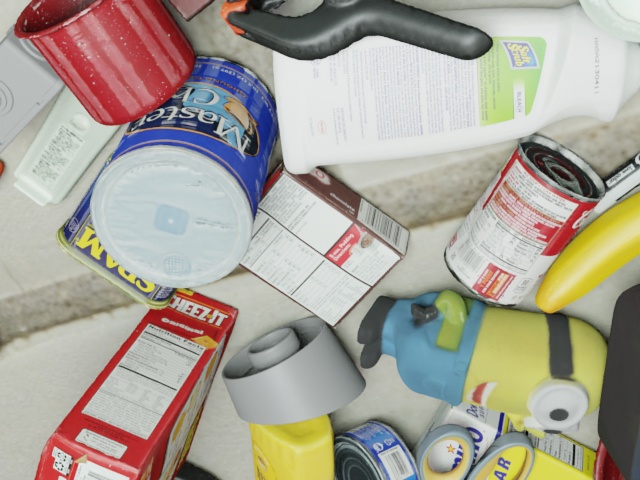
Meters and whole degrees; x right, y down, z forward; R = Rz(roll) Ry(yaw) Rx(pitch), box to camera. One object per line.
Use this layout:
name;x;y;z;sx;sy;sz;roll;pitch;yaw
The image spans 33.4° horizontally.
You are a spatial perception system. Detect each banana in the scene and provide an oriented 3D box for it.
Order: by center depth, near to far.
banana;0.229;-0.010;0.712;0.198;0.069;0.037;-25;122;34

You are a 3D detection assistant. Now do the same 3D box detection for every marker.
marker;0.230;-0.059;0.713;0.121;0.020;0.020;-39;103;27

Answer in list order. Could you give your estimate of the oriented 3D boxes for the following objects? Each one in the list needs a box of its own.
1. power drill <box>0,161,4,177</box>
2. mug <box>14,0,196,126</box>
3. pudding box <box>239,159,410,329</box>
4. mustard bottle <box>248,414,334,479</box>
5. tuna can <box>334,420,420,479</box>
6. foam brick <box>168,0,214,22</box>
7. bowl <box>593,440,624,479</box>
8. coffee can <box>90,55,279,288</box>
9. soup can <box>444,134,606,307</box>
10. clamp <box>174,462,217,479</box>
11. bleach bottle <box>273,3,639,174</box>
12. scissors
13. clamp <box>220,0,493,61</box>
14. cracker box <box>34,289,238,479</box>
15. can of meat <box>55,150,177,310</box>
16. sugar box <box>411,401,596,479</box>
power drill;-0.321;0.001;0.859;0.184;0.057;0.188;31;120;-3
mug;-0.139;-0.132;0.693;0.093;0.117;0.081;-42;124;-11
pudding box;-0.005;0.001;0.786;0.113;0.039;0.090;36;122;-11
mustard bottle;-0.021;0.218;0.878;0.058;0.096;0.192;-16;121;-24
tuna can;0.042;0.190;0.853;0.086;0.033;0.086;32;131;46
foam brick;-0.069;-0.190;0.699;0.078;0.053;0.051;-33;105;25
bowl;0.271;0.181;0.780;0.162;0.055;0.162;1;78;-3
coffee can;-0.086;-0.049;0.719;0.103;0.140;0.103;3;124;5
soup can;0.138;-0.012;0.732;0.068;0.068;0.102;30;120;-3
clamp;-0.110;0.271;0.958;0.165;0.036;0.210;-35;107;24
bleach bottle;0.099;-0.099;0.700;0.251;0.068;0.102;-1;112;13
scissors;0.082;0.214;0.820;0.096;0.016;0.202;32;110;-19
clamp;0.024;-0.165;0.669;0.171;0.120;0.039;0;157;14
cracker box;-0.145;0.154;0.804;0.072;0.213;0.164;23;119;3
can of meat;-0.134;-0.011;0.808;0.102;0.057;0.084;35;117;-6
sugar box;0.163;0.193;0.845;0.176;0.048;0.093;25;120;-1
